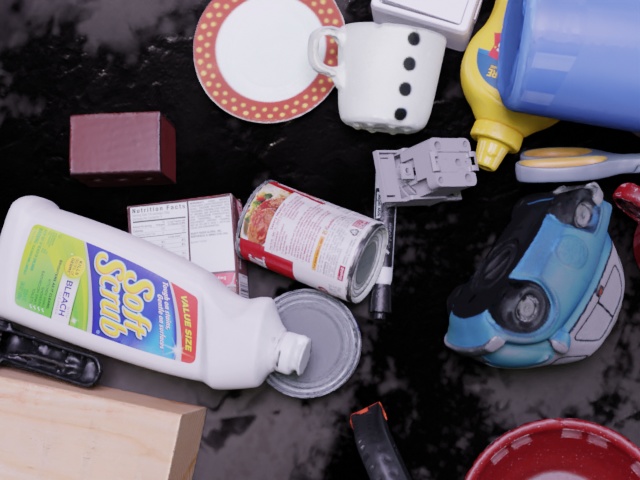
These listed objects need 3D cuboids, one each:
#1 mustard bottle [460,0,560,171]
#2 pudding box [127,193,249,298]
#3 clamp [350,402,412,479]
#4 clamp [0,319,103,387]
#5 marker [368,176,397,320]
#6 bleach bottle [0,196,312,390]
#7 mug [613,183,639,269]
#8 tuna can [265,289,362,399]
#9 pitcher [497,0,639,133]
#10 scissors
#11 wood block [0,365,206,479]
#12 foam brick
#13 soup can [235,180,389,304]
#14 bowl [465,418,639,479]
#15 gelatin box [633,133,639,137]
[{"bbox_3d":[0.165,-0.145,0.847,0.096,0.058,0.191,22,86,4],"label":"mustard bottle"},{"bbox_3d":[-0.106,0.023,0.866,0.090,0.039,0.113,-6,80,9],"label":"pudding box"},{"bbox_3d":[0.059,0.192,0.762,0.036,0.164,0.210,-24,46,1],"label":"clamp"},{"bbox_3d":[-0.248,0.082,0.839,0.120,0.172,0.039,27,81,-31],"label":"clamp"},{"bbox_3d":[0.051,0.004,0.860,0.020,0.020,0.121,3,83,7],"label":"marker"},{"bbox_3d":[-0.125,0.046,0.812,0.251,0.068,0.102,15,89,15],"label":"bleach bottle"},{"bbox_3d":[0.273,-0.005,0.804,0.117,0.081,0.093,31,87,9],"label":"mug"},{"bbox_3d":[-0.010,0.083,0.849,0.086,0.033,0.086,-1,82,6],"label":"tuna can"},{"bbox_3d":[0.257,-0.143,0.760,0.243,0.145,0.149,7,46,0],"label":"pitcher"},{"bbox_3d":[0.244,-0.062,0.824,0.201,0.096,0.016,-5,105,-8],"label":"scissors"},{"bbox_3d":[-0.205,0.156,0.833,0.206,0.091,0.090,11,85,7],"label":"wood block"},{"bbox_3d":[-0.162,-0.074,0.878,0.078,0.053,0.051,-2,82,7],"label":"foam brick"},{"bbox_3d":[-0.005,0.001,0.833,0.102,0.068,0.068,22,85,20],"label":"soup can"},{"bbox_3d":[0.181,0.216,0.793,0.162,0.055,0.162,-2,75,8],"label":"bowl"},{"bbox_3d":[0.283,-0.109,0.843,0.089,0.030,0.073,32,87,10],"label":"gelatin box"}]
